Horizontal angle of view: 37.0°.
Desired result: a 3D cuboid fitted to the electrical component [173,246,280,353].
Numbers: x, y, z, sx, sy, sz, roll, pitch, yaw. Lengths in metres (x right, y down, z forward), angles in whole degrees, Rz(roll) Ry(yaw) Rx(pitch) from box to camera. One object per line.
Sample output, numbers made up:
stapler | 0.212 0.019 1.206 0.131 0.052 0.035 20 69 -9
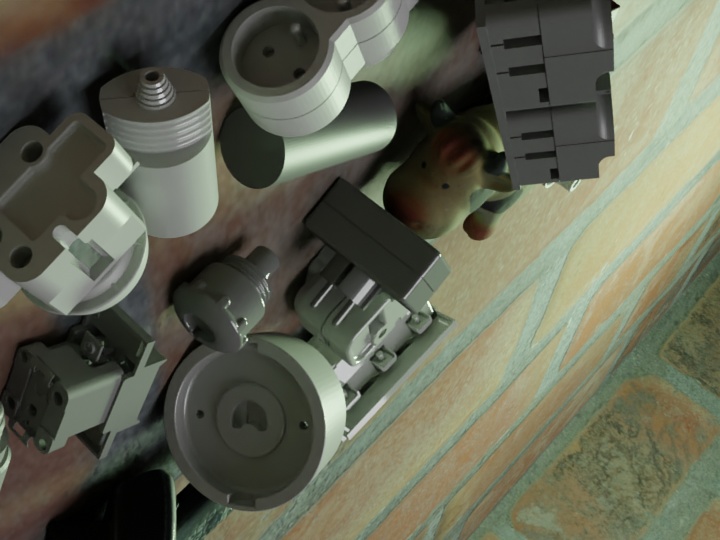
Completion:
electrical component | -0.070 0.012 0.602 0.062 0.048 0.048 -49 162 -31

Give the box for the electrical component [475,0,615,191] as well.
electrical component | 0.101 -0.130 0.576 0.186 0.060 0.105 55 32 -67

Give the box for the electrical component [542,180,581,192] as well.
electrical component | 0.158 -0.090 0.909 0.043 0.062 0.043 -44 160 -21

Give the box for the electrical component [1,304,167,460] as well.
electrical component | -0.137 0.056 0.528 0.064 0.042 0.081 -21 144 -54

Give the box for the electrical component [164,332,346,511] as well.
electrical component | -0.061 0.090 0.674 0.108 0.108 0.060 -57 167 16

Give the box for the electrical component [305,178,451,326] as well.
electrical component | 0.000 0.000 0.678 0.075 0.083 0.047 -51 161 -2

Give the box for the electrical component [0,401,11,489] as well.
electrical component | -0.177 0.081 0.483 0.040 0.040 0.078 -25 148 -53

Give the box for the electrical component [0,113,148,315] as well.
electrical component | -0.117 -0.015 0.420 0.078 0.058 0.057 -49 158 -8

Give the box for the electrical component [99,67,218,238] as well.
electrical component | -0.083 -0.054 0.450 0.043 0.043 0.081 -42 159 -25

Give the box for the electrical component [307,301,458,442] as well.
electrical component | 0.002 0.059 0.812 0.121 0.079 0.063 -45 131 -18

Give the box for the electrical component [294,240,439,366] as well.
electrical component | 0.003 0.010 0.738 0.095 0.059 0.053 -47 161 -13

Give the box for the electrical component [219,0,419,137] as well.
electrical component | -0.002 -0.119 0.501 0.138 0.052 0.073 -50 161 -6
